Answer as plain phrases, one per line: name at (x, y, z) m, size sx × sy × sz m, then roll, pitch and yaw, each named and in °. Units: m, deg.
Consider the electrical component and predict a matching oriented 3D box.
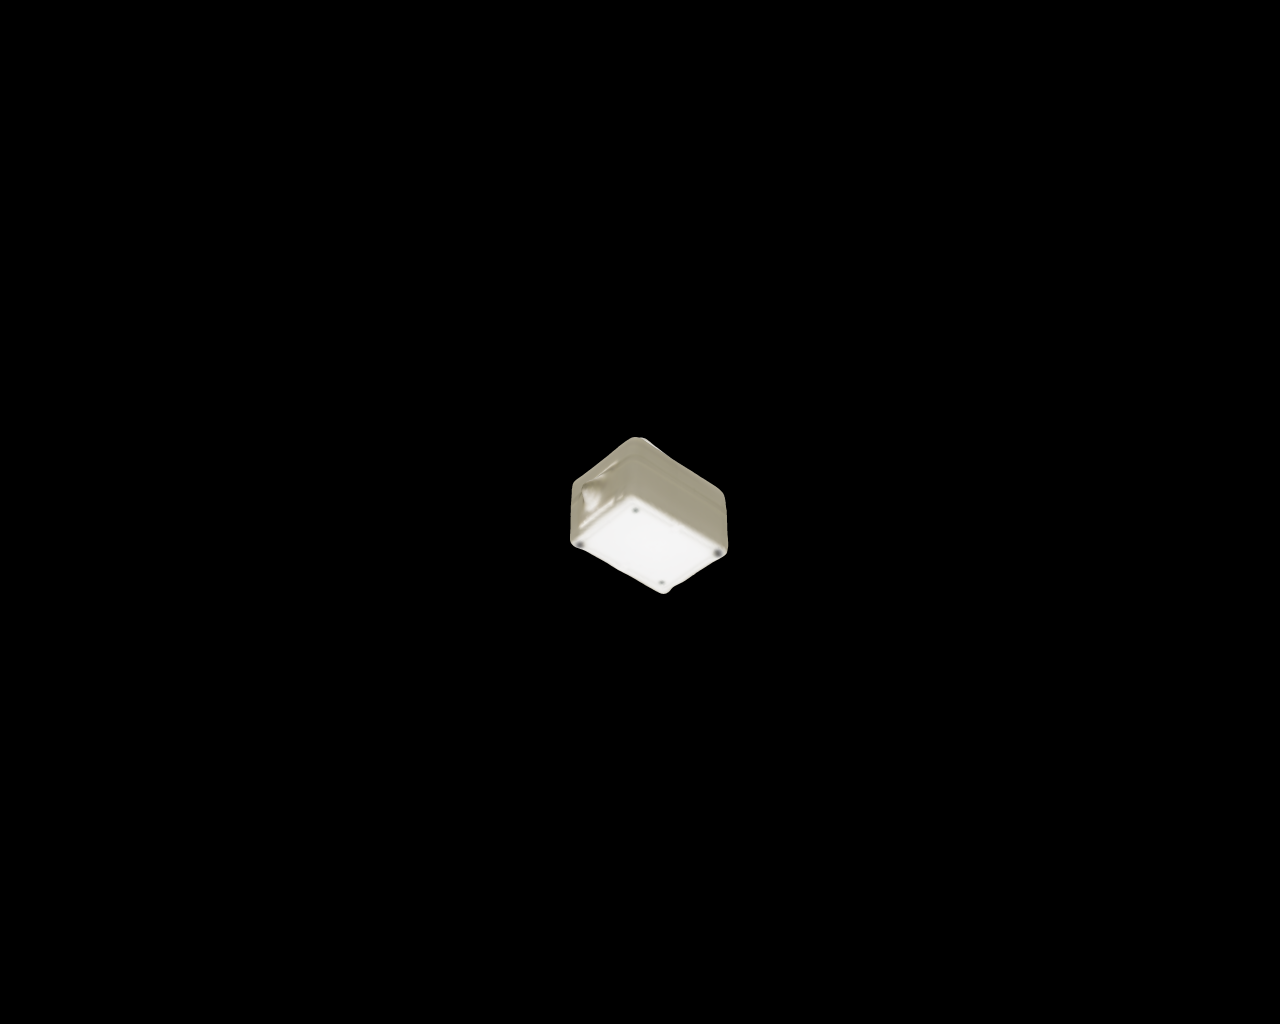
electrical component at (0.001, -0.003, 0.650) m, size 0.096 × 0.061 × 0.061 m, roll 31°, pitch -50°, yaw -30°
